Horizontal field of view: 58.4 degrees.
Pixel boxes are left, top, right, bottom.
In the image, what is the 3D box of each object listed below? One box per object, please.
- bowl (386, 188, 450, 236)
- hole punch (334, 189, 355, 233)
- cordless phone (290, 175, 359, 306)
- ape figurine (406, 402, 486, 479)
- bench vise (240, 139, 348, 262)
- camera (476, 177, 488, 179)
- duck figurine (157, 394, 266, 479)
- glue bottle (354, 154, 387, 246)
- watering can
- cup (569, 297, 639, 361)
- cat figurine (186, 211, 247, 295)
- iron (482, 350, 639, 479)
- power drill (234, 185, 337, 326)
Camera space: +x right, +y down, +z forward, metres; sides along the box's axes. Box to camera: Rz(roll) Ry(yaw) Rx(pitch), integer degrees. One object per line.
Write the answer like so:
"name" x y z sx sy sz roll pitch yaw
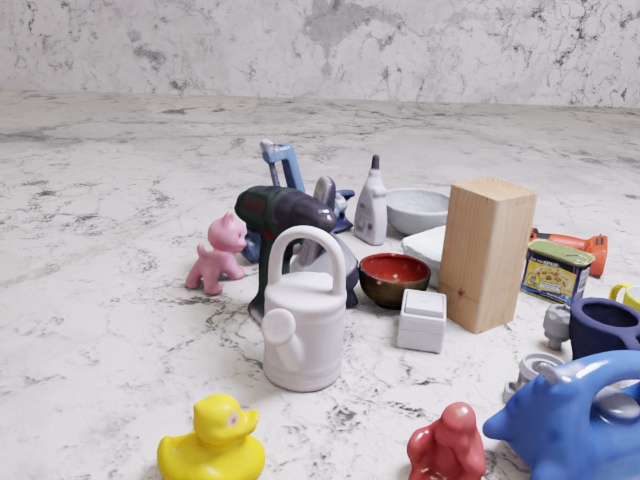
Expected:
"bowl" 0.202 -0.050 1.181 0.167 0.075 0.167 3 23 -1
"hole punch" 0.006 -0.068 1.176 0.109 0.091 0.100 -16 29 -37
"cordless phone" 0.008 0.003 0.884 0.094 0.185 0.147 -6 24 -20
"ape figurine" 0.128 0.198 0.556 0.076 0.092 0.077 -15 29 -36
"bench vise" -0.051 -0.079 1.027 0.121 0.220 0.208 21 29 36
"camera" 0.376 -0.090 1.267 0.143 0.101 0.137 8 23 11
"duck figurine" -0.105 0.189 0.553 0.104 0.086 0.077 -1 23 -9
"glue bottle" 0.103 -0.081 1.113 0.037 0.173 0.077 -11 26 -30
"watering can" -0.018 0.079 0.688 0.101 0.194 0.172 1 23 -4
"cup" 0.362 0.139 0.725 0.091 0.095 0.117 2 23 -2
"cat figurine" -0.163 0.010 0.931 0.067 0.118 0.128 12 24 20
"iron" 0.305 0.168 0.588 0.259 0.141 0.118 -6 24 -20
"power drill" -0.051 0.021 0.803 0.076 0.208 0.228 -12 27 -31
